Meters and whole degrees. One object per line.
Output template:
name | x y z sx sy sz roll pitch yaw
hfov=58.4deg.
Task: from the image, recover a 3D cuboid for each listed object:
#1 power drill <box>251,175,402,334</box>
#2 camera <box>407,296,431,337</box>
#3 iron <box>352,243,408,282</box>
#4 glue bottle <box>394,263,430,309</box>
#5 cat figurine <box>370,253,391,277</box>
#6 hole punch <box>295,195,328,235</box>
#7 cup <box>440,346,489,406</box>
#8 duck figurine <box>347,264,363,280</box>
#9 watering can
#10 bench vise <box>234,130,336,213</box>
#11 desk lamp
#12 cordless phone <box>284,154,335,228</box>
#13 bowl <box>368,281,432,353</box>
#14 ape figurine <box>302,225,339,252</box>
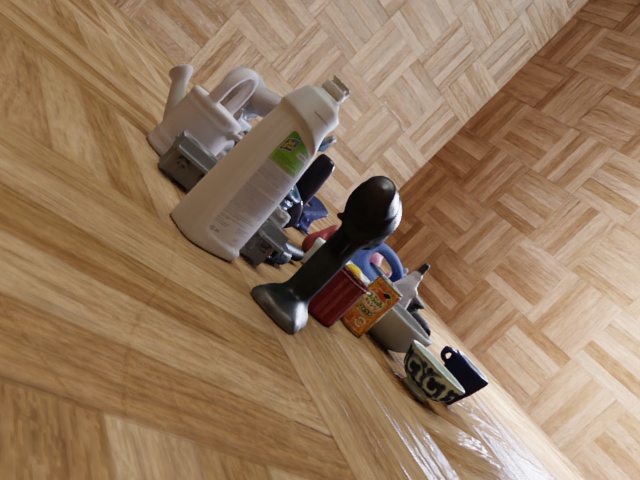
power drill | 0.019 0.015 0.698 0.208 0.075 0.230 -45 -6 6
camera | 0.199 0.174 1.349 0.144 0.100 0.136 38 9 -49
iron | 0.146 0.081 1.432 0.259 0.141 0.118 42 7 -29
glue bottle | 0.174 0.114 1.237 0.173 0.078 0.037 -45 -7 6
cat figurine | 0.144 0.073 1.582 0.127 0.117 0.067 50 7 38
hole punch | -0.046 -0.081 1.469 0.108 0.091 0.101 49 7 34
cup | 0.262 0.273 1.135 0.118 0.095 0.091 43 6 -16
duck figurine | 0.032 0.076 0.959 0.077 0.086 0.105 47 6 19
watering can | -0.179 -0.205 0.913 0.173 0.194 0.101 43 6 -14
bench vise | -0.087 -0.163 1.125 0.219 0.207 0.121 -45 -4 6
desk lamp | -0.175 -0.278 1.344 0.203 0.213 0.118 47 6 23
cordless phone | -0.062 -0.133 1.259 0.147 0.185 0.094 47 6 21
bowl | 0.134 0.163 1.109 0.167 0.074 0.167 44 6 -5
ape figurine | 0.012 0.005 1.274 0.092 0.076 0.078 -45 -11 6
